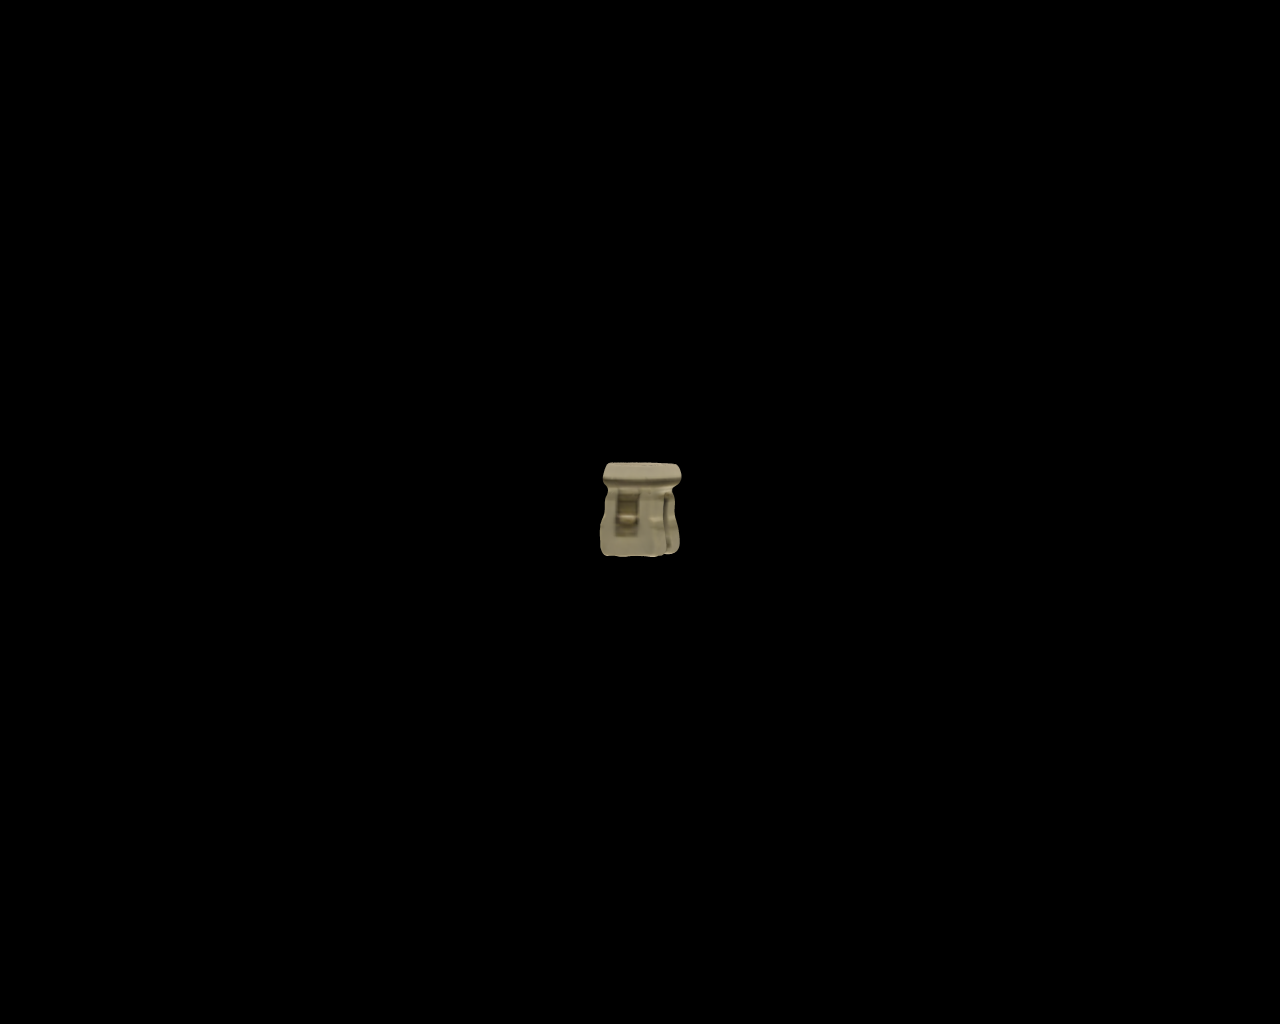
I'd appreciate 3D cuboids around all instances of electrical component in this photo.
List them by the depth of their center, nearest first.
[{"bbox_3d":[0.001,-0.003,0.650,0.048,0.055,0.066,1,3,20],"label":"electrical component"}]
